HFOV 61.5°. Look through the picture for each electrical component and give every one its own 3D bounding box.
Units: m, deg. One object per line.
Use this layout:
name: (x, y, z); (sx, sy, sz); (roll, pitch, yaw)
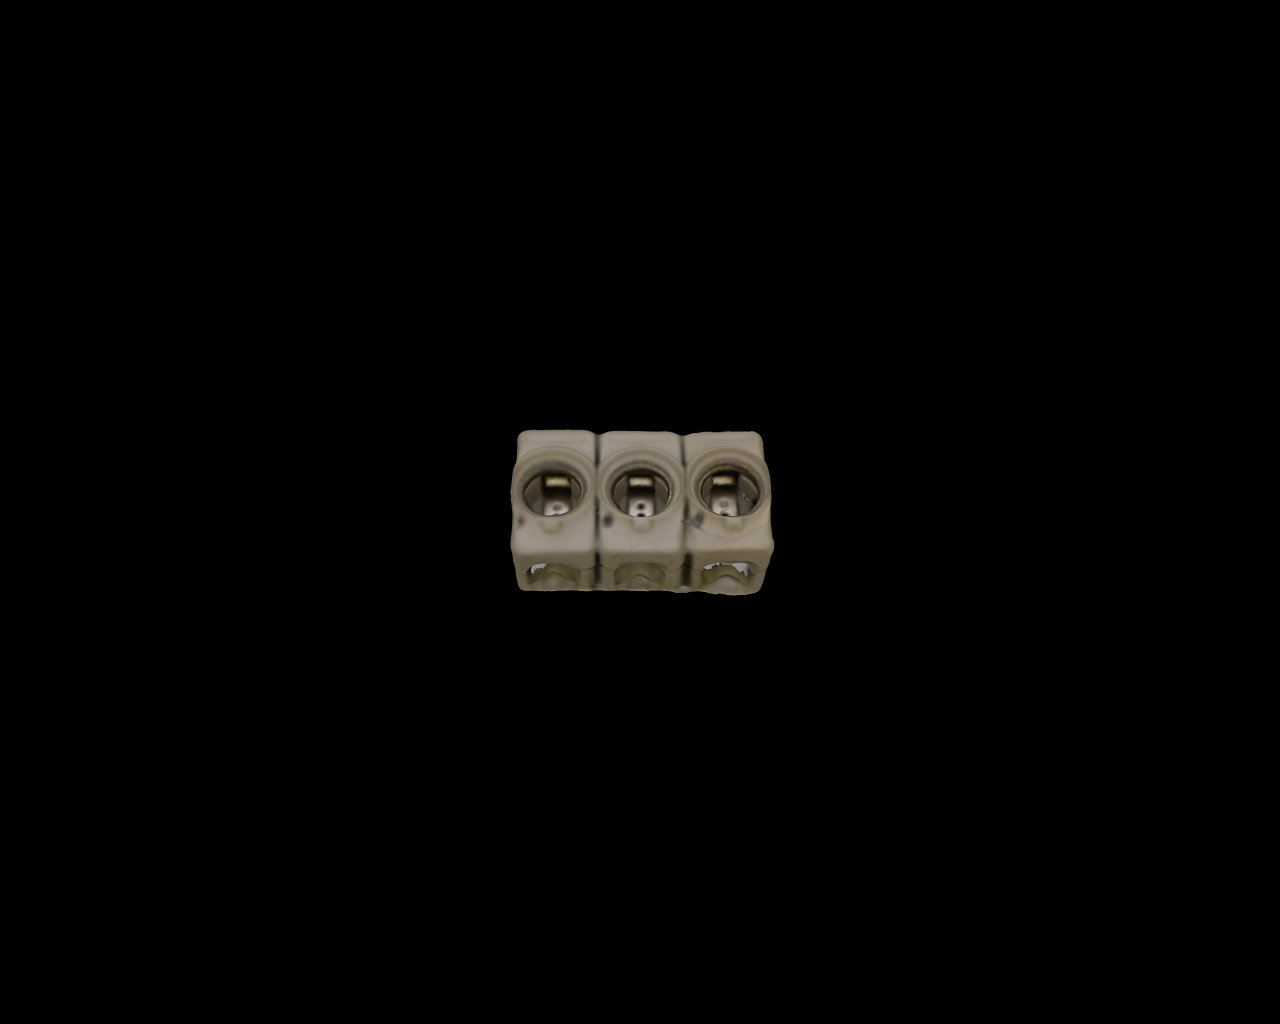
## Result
electrical component: (0.001, -0.003, 0.650); (0.150, 0.090, 0.061); (0, -32, 0)
